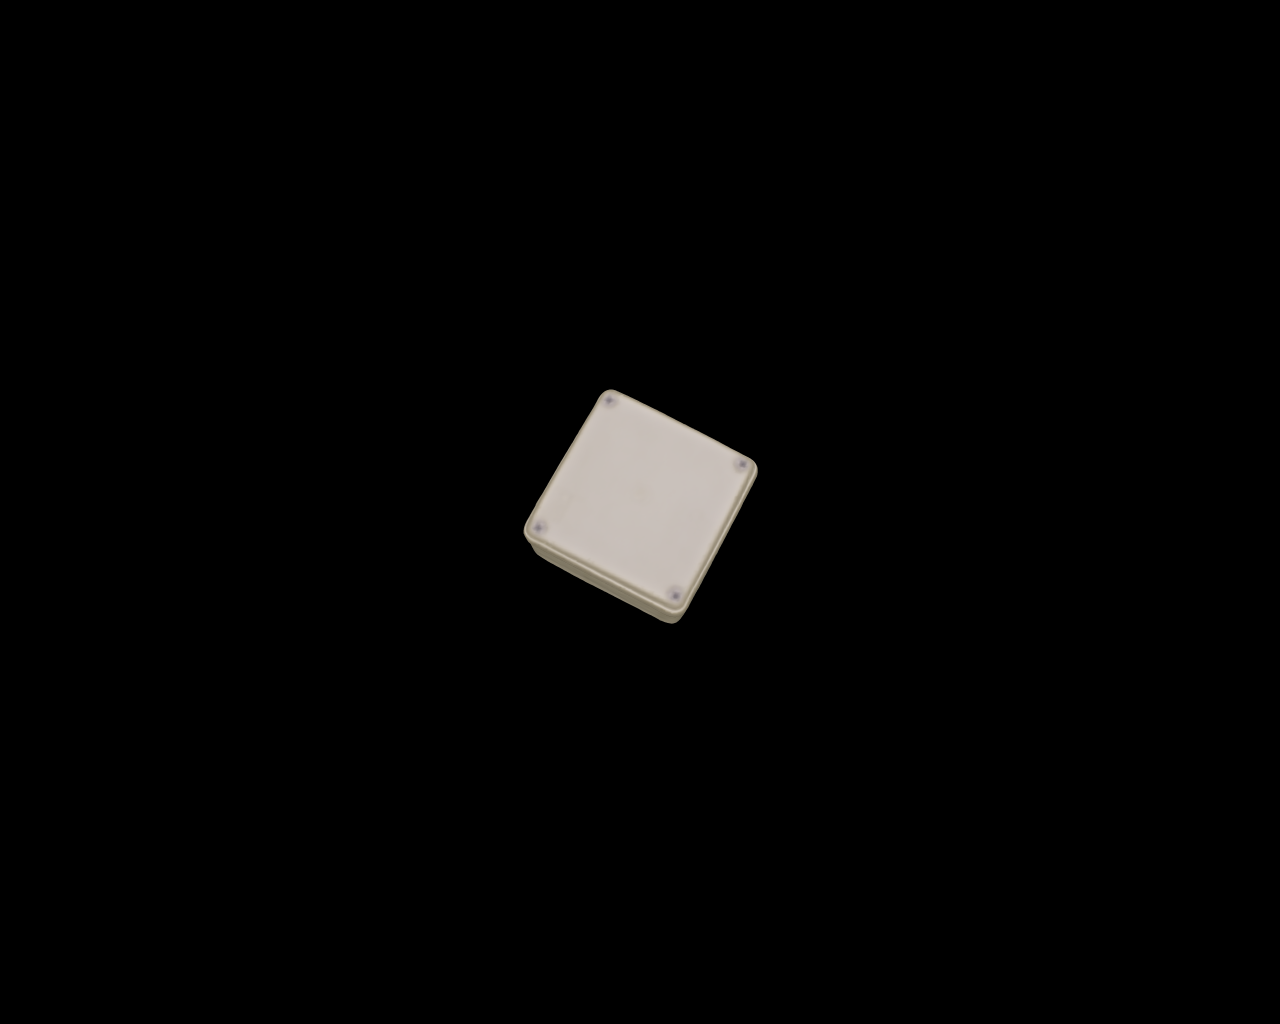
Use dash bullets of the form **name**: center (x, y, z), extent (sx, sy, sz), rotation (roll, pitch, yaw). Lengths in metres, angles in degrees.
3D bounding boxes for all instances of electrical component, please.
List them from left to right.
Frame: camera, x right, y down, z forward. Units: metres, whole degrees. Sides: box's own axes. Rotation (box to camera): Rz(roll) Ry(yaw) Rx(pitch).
- **electrical component**: center (0.001, -0.003, 0.650), extent (0.109, 0.109, 0.056), rotation (27, -14, 7)
